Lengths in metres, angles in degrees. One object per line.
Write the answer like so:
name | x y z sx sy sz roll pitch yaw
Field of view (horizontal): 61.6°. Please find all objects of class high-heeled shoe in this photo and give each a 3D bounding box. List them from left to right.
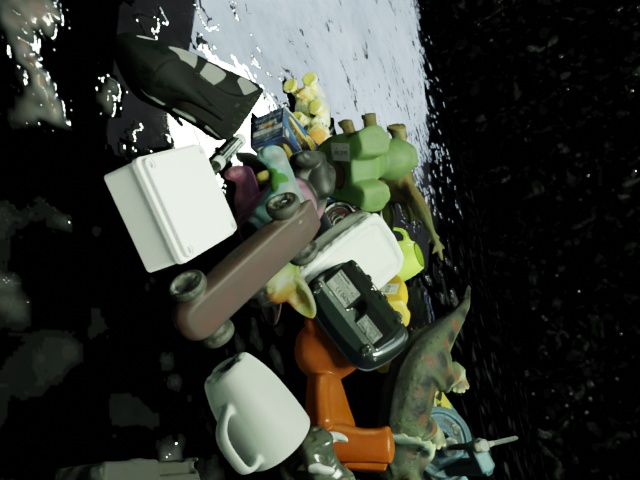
high-heeled shoe | -0.159 -0.201 0.686 0.145 0.086 0.249 36 13 -6

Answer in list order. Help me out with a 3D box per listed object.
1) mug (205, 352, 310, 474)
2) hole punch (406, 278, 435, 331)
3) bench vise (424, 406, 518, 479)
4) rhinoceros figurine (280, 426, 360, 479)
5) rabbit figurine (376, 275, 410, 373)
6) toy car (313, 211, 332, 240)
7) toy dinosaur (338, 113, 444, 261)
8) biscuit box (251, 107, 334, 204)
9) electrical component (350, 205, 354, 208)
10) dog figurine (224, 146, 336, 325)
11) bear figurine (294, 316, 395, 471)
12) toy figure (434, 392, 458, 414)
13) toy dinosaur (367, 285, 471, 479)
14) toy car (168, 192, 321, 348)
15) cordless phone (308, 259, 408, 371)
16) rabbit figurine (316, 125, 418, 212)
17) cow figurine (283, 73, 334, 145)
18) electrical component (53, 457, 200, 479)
mug | -0.078 0.180 0.562 0.107 0.081 0.109 57 32 -7
hole punch | 0.167 0.159 1.050 0.092 0.116 0.142 52 30 -53
bench vise | 0.233 0.385 0.934 0.129 0.240 0.223 -14 72 -23
rhinoceros figurine | 0.005 0.303 0.603 0.073 0.112 0.190 -33 112 -63
rabbit figurine | 0.101 0.145 0.948 0.162 0.122 0.173 -68 149 -68
toy car | -0.002 -0.003 0.866 0.201 0.056 0.073 61 33 -21
toy dinosaur | 0.129 -0.124 1.047 0.472 0.105 0.198 -114 -172 -61
biscuit box | -0.030 -0.129 0.882 0.202 0.063 0.059 38 42 -51
electrical component | 0.039 -0.117 1.004 0.119 0.075 0.048 63 26 -10
dog figurine | -0.043 -0.003 0.709 0.191 0.109 0.219 -4 81 -51
bear figurine | 0.028 0.197 0.714 0.120 0.132 0.196 90 3 -57
toy figure | 0.229 0.343 1.090 0.180 0.082 0.089 52 19 -29
toy dinosaur | 0.153 0.227 0.837 0.192 0.131 0.405 51 53 -60
toy car | -0.078 0.028 0.584 0.202 0.053 0.089 -45 132 -24
cordless phone | 0.067 0.104 0.759 0.147 0.089 0.184 52 9 20
rabbit figurine | 0.074 -0.110 0.836 0.170 0.159 0.121 -16 100 -41
cow figurine | -0.010 -0.213 0.974 0.098 0.068 0.167 43 32 -58
electrical component | -0.149 0.222 0.396 0.134 0.058 0.115 33 43 -54
